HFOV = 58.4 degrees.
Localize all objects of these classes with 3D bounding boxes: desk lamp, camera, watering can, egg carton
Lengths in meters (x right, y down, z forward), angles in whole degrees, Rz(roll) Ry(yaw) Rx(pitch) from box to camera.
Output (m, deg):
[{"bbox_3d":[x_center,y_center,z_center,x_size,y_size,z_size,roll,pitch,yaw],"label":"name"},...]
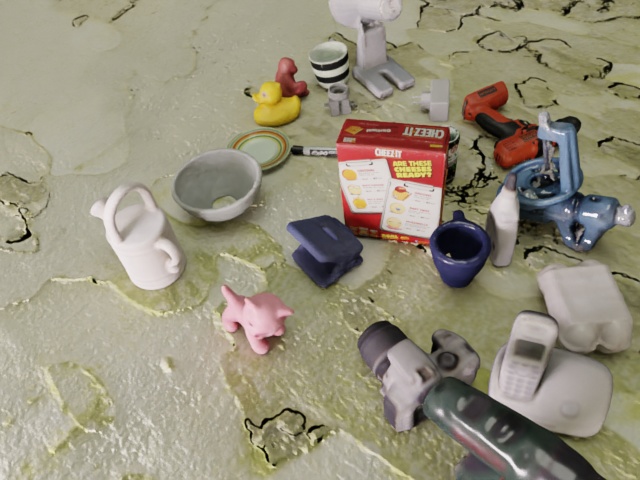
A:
[{"bbox_3d":[0.116,-0.454,1.232,0.118,0.214,0.202,-27,52,-15],"label":"desk lamp"},{"bbox_3d":[0.126,0.163,0.789,0.143,0.101,0.136,-30,53,-17],"label":"camera"},{"bbox_3d":[-0.300,-0.015,0.931,0.172,0.194,0.101,6,51,12],"label":"watering can"},{"bbox_3d":[0.383,0.097,0.832,0.107,0.069,0.150,-6,50,2],"label":"egg carton"}]

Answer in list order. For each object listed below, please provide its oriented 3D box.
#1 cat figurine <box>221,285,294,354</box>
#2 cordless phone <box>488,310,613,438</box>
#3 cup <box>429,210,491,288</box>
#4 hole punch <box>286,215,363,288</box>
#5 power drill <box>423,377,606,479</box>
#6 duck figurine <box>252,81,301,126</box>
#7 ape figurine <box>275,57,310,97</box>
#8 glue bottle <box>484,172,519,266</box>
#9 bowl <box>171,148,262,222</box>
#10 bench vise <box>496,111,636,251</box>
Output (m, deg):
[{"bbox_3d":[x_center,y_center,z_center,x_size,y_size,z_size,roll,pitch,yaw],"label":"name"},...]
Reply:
[{"bbox_3d":[-0.098,0.107,0.854,0.127,0.118,0.067,28,59,27],"label":"cat figurine"},{"bbox_3d":[0.293,0.162,0.714,0.147,0.185,0.094,9,52,15],"label":"cordless phone"},{"bbox_3d":[0.216,0.020,0.901,0.091,0.095,0.118,0,50,8],"label":"cup"},{"bbox_3d":[0.009,0.003,0.944,0.101,0.091,0.108,-34,54,-20],"label":"hole punch"},{"bbox_3d":[0.214,0.256,0.630,0.228,0.209,0.076,35,62,30],"label":"power drill"},{"bbox_3d":[-0.094,-0.296,1.210,0.104,0.086,0.077,-10,50,-1],"label":"duck figurine"},{"bbox_3d":[-0.068,-0.357,1.254,0.076,0.092,0.077,-20,51,-9],"label":"ape figurine"},{"bbox_3d":[0.287,-0.038,0.890,0.037,0.173,0.078,-6,50,3],"label":"glue bottle"},{"bbox_3d":[-0.183,-0.090,1.057,0.167,0.075,0.167,-3,50,4],"label":"bowl"},{"bbox_3d":[0.390,-0.099,0.896,0.207,0.220,0.121,12,53,17],"label":"bench vise"}]
